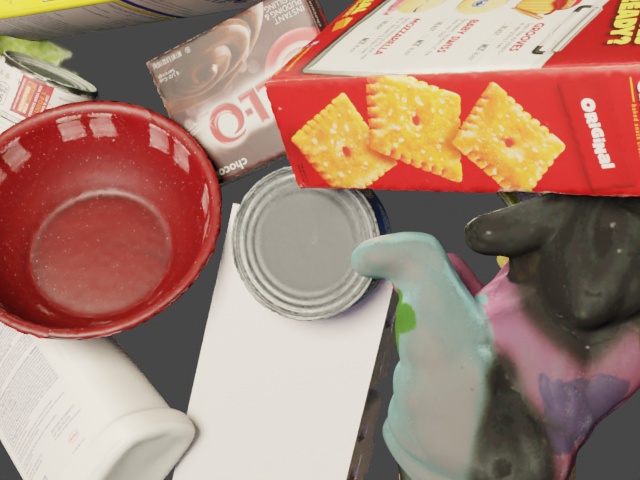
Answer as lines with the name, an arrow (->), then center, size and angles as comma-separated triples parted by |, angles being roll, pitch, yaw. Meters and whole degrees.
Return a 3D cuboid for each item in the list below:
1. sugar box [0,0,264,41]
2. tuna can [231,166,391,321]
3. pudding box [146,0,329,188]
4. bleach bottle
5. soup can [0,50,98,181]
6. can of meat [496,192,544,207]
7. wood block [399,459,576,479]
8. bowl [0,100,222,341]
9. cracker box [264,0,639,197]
sugar box -> -0.127, -0.159, 0.660 | 0.176, 0.093, 0.048 | -7, 92, 17
tuna can -> -0.004, 0.001, 0.596 | 0.086, 0.033, 0.086 | 1, 94, 18
pudding box -> -0.039, -0.092, 0.663 | 0.114, 0.039, 0.090 | -24, 87, 19
bleach bottle -> -0.186, 0.063, 0.685 | 0.251, 0.068, 0.103 | 48, 111, 29
soup can -> -0.195, -0.064, 0.701 | 0.068, 0.068, 0.102 | 28, 101, 14
can of meat -> 0.152, -0.030, 0.596 | 0.084, 0.057, 0.102 | -40, 82, 15
wood block -> 0.097, 0.227, 0.614 | 0.091, 0.090, 0.206 | 2, 95, 18
bowl -> -0.137, -0.004, 0.646 | 0.162, 0.055, 0.162 | 0, 62, 0
cracker box -> 0.106, -0.089, 0.524 | 0.214, 0.164, 0.072 | 4, 127, 33
